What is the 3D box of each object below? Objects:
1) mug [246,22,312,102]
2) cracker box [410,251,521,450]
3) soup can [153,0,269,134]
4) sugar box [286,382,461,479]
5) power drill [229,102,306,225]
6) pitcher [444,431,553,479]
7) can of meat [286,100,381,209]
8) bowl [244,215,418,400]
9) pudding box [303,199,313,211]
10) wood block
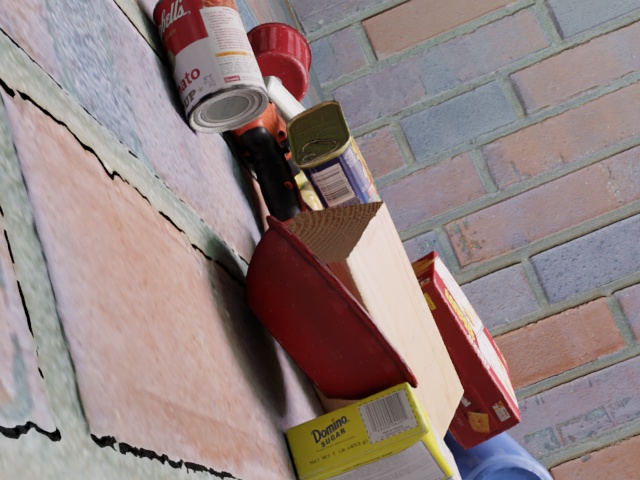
[{"bbox_3d":[-0.058,-0.194,1.288,0.081,0.093,0.117,-93,-163,-59],"label":"mug"},{"bbox_3d":[0.135,0.109,1.126,0.164,0.072,0.213,58,10,-3],"label":"cracker box"},{"bbox_3d":[-0.086,-0.144,0.845,0.068,0.068,0.102,52,17,-70],"label":"soup can"},{"bbox_3d":[0.046,0.164,0.780,0.176,0.093,0.048,59,10,-62],"label":"sugar box"},{"bbox_3d":[-0.032,-0.043,1.042,0.188,0.057,0.184,67,9,21],"label":"power drill"},{"bbox_3d":[0.171,0.271,1.155,0.149,0.145,0.243,40,-3,-6],"label":"pitcher"},{"bbox_3d":[0.014,-0.069,1.004,0.102,0.057,0.084,-104,167,-57],"label":"can of meat"},{"bbox_3d":[-0.004,0.060,0.754,0.162,0.055,0.162,49,-6,6],"label":"bowl"},{"bbox_3d":[0.012,0.020,1.125,0.114,0.039,0.090,49,-5,41],"label":"pudding box"},{"bbox_3d":[0.038,0.080,0.912,0.090,0.091,0.206,-55,129,-47],"label":"wood block"}]
